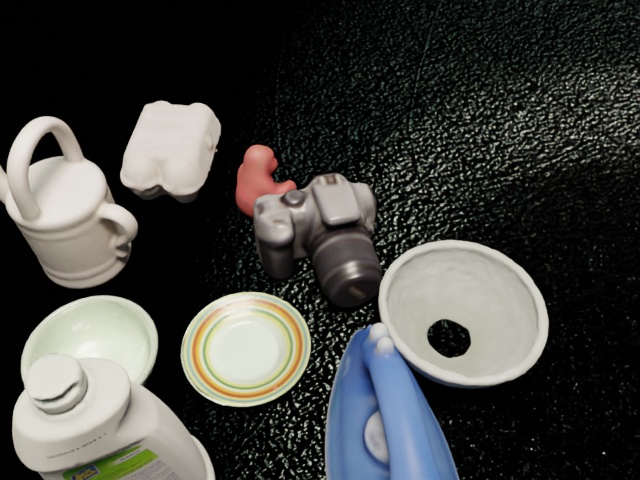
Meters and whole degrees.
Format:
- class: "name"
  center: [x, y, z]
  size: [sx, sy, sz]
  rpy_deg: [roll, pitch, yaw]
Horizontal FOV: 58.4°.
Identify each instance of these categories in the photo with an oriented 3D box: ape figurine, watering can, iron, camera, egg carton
- class: "ape figurine"
  center: [-0.071, -0.076, 0.697]
  size: [0.076, 0.092, 0.077]
  rpy_deg: [-32, 60, -24]
- class: "watering can"
  center: [-0.278, -0.042, 0.599]
  size: [0.173, 0.194, 0.101]
  rpy_deg: [-2, 52, -4]
- class: "iron"
  center: [0.060, 0.160, 0.486]
  size: [0.118, 0.141, 0.258]
  rpy_deg: [-6, 53, -7]
- class: "camera"
  center: [0.006, 0.002, 0.633]
  size: [0.143, 0.101, 0.136]
  rpy_deg: [-11, 53, -10]
- class: "egg carton"
  center: [-0.188, -0.116, 0.739]
  size: [0.107, 0.069, 0.150]
  rpy_deg: [4, 52, 1]

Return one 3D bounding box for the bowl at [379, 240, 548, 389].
- class: "bowl"
  center: [0.141, 0.085, 0.590]
  size: [0.167, 0.075, 0.167]
  rpy_deg: [1, 52, -1]
